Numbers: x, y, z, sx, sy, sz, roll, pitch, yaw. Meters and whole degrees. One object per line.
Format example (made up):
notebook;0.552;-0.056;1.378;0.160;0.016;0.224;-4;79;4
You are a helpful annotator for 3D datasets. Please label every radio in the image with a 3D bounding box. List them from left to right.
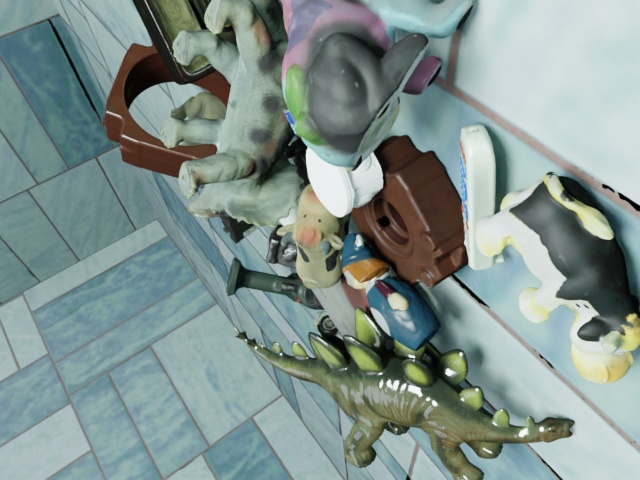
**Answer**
radio;-0.175;-0.329;0.688;0.073;0.131;0.229;23;141;60

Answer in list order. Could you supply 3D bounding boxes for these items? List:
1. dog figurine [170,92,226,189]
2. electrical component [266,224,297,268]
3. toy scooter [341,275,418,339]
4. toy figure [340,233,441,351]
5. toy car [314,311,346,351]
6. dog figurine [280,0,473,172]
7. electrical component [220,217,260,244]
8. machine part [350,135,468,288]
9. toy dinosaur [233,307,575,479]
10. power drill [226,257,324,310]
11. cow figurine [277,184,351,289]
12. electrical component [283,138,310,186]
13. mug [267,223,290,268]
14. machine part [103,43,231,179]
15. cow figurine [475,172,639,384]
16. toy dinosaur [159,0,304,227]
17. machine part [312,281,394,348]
dog figurine;-0.174;-0.174;0.937;0.191;0.121;0.172;34;121;49
electrical component;-0.047;0.004;0.929;0.119;0.075;0.047;-85;8;-69
toy scooter;0.082;0.077;0.775;0.135;0.075;0.184;59;166;7
toy figure;0.071;0.055;0.616;0.155;0.058;0.064;48;147;23
toy car;0.070;0.197;0.985;0.202;0.056;0.073;32;150;29
dog figurine;-0.007;-0.184;0.436;0.219;0.191;0.108;38;164;11
electrical component;-0.142;-0.071;1.044;0.058;0.115;0.134;44;157;24
machine part;0.093;-0.029;0.603;0.179;0.056;0.179;51;161;25
toy dinosaur;0.073;0.190;0.702;0.472;0.105;0.198;-1;111;33
power drill;-0.074;0.086;1.039;0.232;0.207;0.086;-179;95;-76
cow figurine;-0.001;-0.002;0.723;0.086;0.127;0.194;14;143;10
electrical component;-0.020;-0.103;0.790;0.102;0.045;0.078;56;160;7
mug;-0.064;0.007;1.027;0.109;0.081;0.107;49;169;11
machine part;-0.211;-0.198;0.825;0.087;0.201;0.201;127;155;-61
cow figurine;0.201;0.030;0.407;0.167;0.068;0.098;56;156;5
toy dinosaur;-0.079;-0.171;0.658;0.131;0.192;0.404;43;122;37
machine part;0.056;0.122;0.903;0.243;0.079;0.079;55;161;7
